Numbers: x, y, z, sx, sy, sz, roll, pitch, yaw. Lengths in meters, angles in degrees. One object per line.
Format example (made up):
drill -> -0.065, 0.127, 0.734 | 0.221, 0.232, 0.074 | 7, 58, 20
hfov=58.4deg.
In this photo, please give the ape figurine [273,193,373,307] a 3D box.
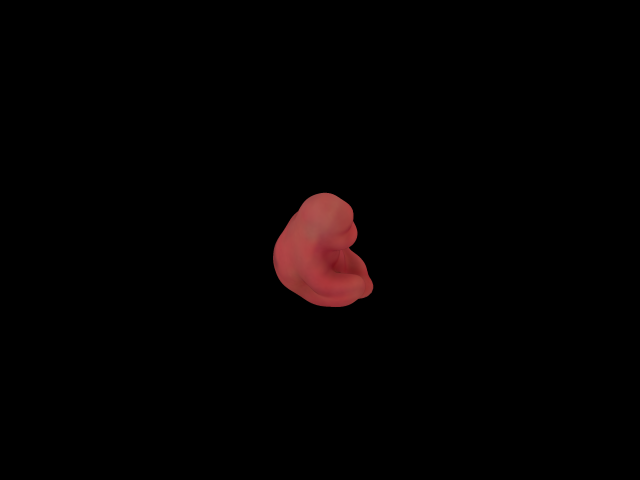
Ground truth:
ape figurine -> 0.004, 0.001, 0.400 | 0.076, 0.092, 0.078 | 6, 63, 4
